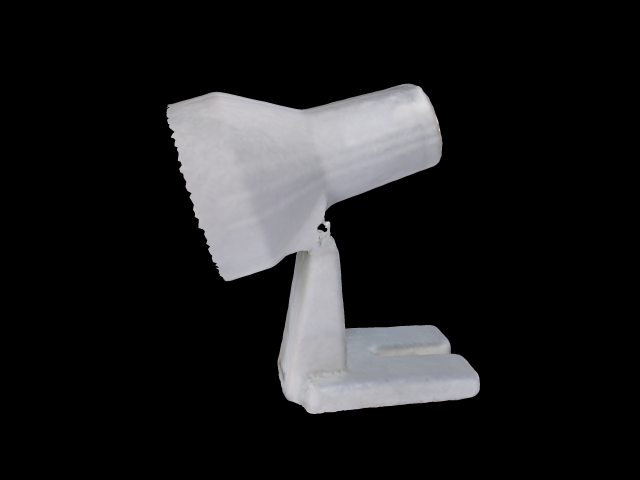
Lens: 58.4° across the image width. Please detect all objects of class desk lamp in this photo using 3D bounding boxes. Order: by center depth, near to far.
[{"bbox_3d":[0.004,0.001,0.400,0.203,0.214,0.117,-3,15,-9],"label":"desk lamp"}]
